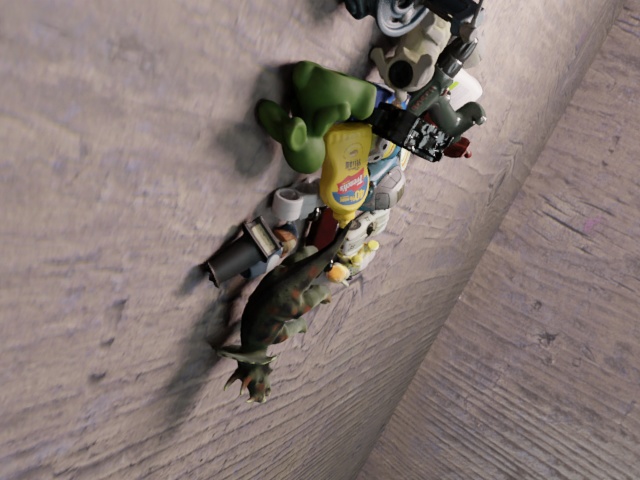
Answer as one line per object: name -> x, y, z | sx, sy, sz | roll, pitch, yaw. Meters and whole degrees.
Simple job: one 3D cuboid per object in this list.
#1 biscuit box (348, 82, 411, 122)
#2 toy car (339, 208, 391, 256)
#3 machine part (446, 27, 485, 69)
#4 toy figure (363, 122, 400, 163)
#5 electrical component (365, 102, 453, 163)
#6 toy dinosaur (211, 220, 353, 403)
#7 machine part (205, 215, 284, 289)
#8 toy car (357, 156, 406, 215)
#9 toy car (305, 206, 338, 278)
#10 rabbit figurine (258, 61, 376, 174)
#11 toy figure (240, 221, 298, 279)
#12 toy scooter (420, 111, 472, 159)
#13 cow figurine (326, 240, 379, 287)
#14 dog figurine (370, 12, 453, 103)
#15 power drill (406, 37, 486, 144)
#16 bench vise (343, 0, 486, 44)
biscuit box -> 0.096, -0.258, 1.005 | 0.202, 0.059, 0.062 | -15, 133, -55
toy car -> 0.112, -0.032, 1.301 | 0.202, 0.056, 0.073 | -35, 147, -39
machine part -> 0.308, -0.440, 1.164 | 0.079, 0.079, 0.243 | -61, 155, 7
toy figure -> 0.114, -0.200, 1.086 | 0.180, 0.089, 0.082 | -27, 134, -62
electrical component -> 0.149, -0.192, 0.948 | 0.058, 0.134, 0.115 | -63, -163, 9
toy dinosaur -> -0.084, 0.129, 1.014 | 0.192, 0.131, 0.404 | -26, 146, -55
machine part -> -0.133, 0.023, 0.909 | 0.139, 0.084, 0.039 | -40, -166, -19
toy car -> 0.136, -0.119, 1.193 | 0.162, 0.103, 0.109 | -42, 152, -26
toy car -> -0.002, -0.003, 1.120 | 0.089, 0.053, 0.202 | -7, 130, -32
rabbit figurine -> -0.010, -0.179, 0.830 | 0.159, 0.121, 0.170 | -8, 124, -51
toy figure -> -0.089, 0.016, 0.994 | 0.154, 0.057, 0.064 | -38, -173, -39
toy scooter -> 0.307, -0.252, 1.310 | 0.075, 0.135, 0.183 | -54, 154, -4
cow figurine -> 0.072, 0.061, 1.330 | 0.167, 0.068, 0.098 | -40, 156, -31
dog figurine -> 0.195, -0.352, 1.007 | 0.190, 0.121, 0.172 | -24, 140, -52
power drill -> 0.271, -0.300, 1.126 | 0.232, 0.086, 0.207 | -38, 146, 23
bench vise -> 0.165, -0.374, 0.808 | 0.224, 0.241, 0.128 | -28, 148, -20
